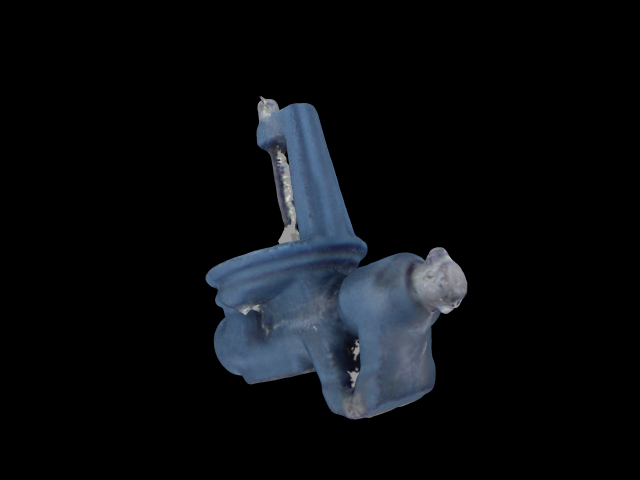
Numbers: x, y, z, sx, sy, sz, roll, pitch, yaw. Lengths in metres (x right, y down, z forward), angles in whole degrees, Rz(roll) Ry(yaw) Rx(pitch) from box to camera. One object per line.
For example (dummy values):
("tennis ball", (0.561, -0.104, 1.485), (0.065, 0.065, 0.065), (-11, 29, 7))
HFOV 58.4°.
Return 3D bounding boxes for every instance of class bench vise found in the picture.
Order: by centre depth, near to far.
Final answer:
("bench vise", (0.009, 0.001, 0.411), (0.206, 0.220, 0.122), (0, 0, 26))
